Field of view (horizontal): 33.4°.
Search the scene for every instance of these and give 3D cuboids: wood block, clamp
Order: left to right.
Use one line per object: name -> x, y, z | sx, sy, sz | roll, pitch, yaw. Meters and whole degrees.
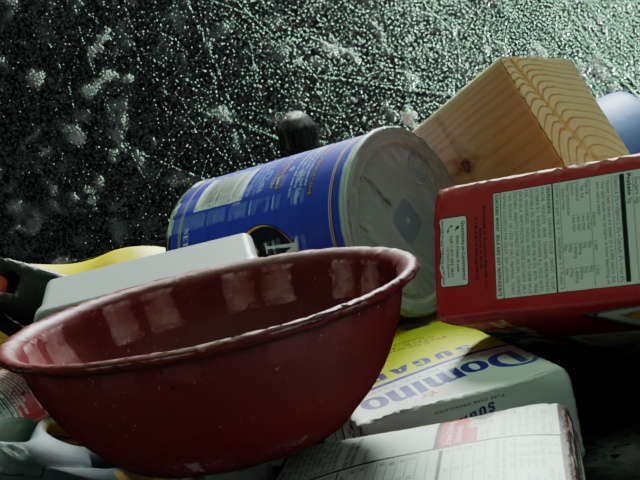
clamp -> -0.098, 0.059, 0.604 | 0.165, 0.036, 0.209 | -6, -27, 34
wood block -> 0.080, -0.014, 0.664 | 0.090, 0.091, 0.206 | -9, -24, -50

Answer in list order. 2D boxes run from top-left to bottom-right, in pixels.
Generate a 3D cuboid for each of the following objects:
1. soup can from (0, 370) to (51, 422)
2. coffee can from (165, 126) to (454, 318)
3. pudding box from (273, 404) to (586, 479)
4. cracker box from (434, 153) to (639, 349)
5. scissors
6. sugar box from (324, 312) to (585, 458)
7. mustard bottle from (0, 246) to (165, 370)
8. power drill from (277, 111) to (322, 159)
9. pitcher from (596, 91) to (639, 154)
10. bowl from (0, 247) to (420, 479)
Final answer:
soup can -> -0.184, 0.110, 0.577 | 0.069, 0.068, 0.102 | -10, 7, 35
coffee can -> -0.004, 0.001, 0.608 | 0.141, 0.103, 0.102 | -12, 5, 40
pudding box -> 0.035, 0.094, 0.366 | 0.113, 0.039, 0.090 | -14, 6, 13
cracker box -> 0.183, 0.004, 0.489 | 0.214, 0.072, 0.163 | -10, -15, 34
scissors -> -0.099, 0.092, 0.396 | 0.096, 0.016, 0.201 | 26, 0, 14
sugar box -> 0.045, 0.074, 0.510 | 0.093, 0.048, 0.176 | -14, 4, -11
mustard bottle -> -0.130, 0.050, 0.714 | 0.192, 0.096, 0.058 | -9, 36, 7
power drill -> 0.009, -0.027, 1.016 | 0.057, 0.184, 0.188 | -15, 15, -11
pitcher -> 0.156, -0.021, 0.841 | 0.242, 0.145, 0.149 | -18, -23, -11
bowl -> -0.037, 0.048, 0.408 | 0.162, 0.055, 0.162 | -11, 8, 1
